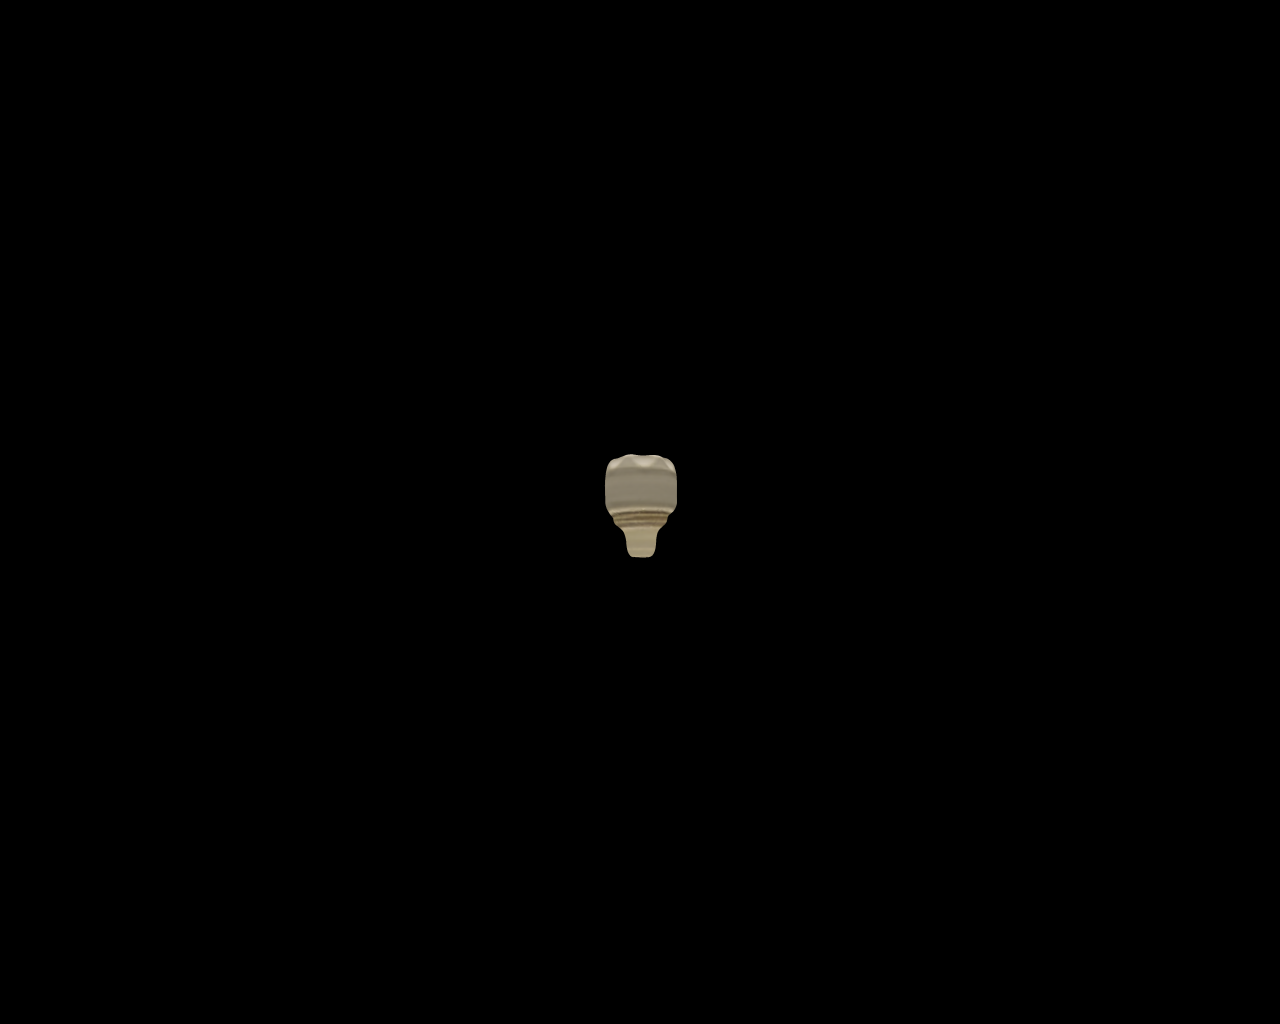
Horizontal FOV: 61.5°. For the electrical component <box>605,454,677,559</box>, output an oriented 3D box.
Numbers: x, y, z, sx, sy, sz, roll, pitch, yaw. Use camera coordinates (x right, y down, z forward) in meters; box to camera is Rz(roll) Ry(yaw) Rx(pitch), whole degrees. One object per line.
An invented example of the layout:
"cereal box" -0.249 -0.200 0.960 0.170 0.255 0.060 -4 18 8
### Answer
"electrical component" 0.001 -0.003 0.650 0.043 0.062 0.043 0 -6 0
